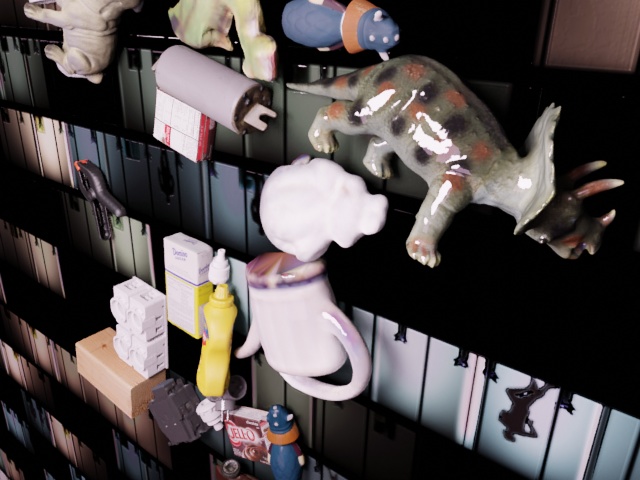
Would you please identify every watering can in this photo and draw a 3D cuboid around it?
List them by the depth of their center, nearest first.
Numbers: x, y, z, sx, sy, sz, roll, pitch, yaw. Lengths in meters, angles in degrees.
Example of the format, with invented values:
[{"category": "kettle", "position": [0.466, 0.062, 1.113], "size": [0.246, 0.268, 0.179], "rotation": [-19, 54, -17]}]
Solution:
[{"category": "watering can", "position": [-0.060, 0.124, 0.784], "size": [0.347, 0.105, 0.222], "rotation": [0, 106, 49]}]

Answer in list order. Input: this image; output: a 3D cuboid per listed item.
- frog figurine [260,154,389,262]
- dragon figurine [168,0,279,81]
[{"category": "frog figurine", "position": [0.002, -0.033, 0.662], "size": [0.161, 0.122, 0.136], "rotation": [29, 104, 41]}, {"category": "dragon figurine", "position": [-0.173, -0.371, 0.692], "size": [0.414, 0.124, 0.237], "rotation": [49, 138, 16]}]
